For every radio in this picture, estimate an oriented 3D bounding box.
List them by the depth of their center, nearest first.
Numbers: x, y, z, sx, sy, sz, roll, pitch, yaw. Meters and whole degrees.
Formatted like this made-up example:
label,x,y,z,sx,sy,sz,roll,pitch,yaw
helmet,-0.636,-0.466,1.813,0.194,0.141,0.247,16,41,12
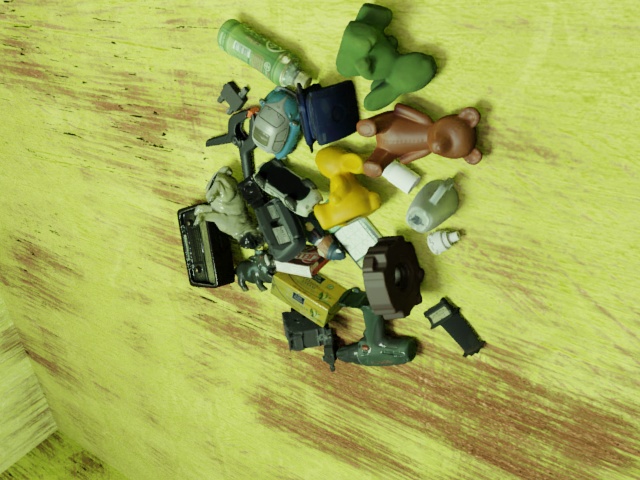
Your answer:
label,x,y,z,sx,sy,sz,roll,pitch,yaw
radio,-0.312,0.013,1.466,0.131,0.073,0.229,-4,95,40

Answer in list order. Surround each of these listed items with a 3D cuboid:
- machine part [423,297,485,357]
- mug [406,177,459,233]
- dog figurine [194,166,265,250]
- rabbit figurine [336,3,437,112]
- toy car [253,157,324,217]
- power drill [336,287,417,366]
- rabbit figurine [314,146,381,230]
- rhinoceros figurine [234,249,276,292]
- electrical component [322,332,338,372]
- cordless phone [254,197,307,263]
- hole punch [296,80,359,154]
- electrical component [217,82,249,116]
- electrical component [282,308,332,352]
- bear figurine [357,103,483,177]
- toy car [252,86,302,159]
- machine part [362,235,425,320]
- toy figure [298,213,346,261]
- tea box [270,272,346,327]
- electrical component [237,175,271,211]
label,x,y,z,sx,sy,sz,roll,pitch,yaw
machine part,0.296,0.194,1.181,0.139,0.039,0.084,46,126,7
mug,0.217,-0.065,1.029,0.081,0.107,0.109,42,136,7
dog figurine,-0.201,-0.076,1.357,0.190,0.121,0.172,23,116,-21
rabbit figurine,0.116,-0.306,0.955,0.170,0.121,0.159,26,135,3
toy car,-0.076,-0.123,1.215,0.202,0.073,0.056,37,167,37
power drill,0.110,0.221,1.309,0.232,0.086,0.207,-2,111,37
rabbit figurine,0.048,-0.124,1.121,0.162,0.122,0.173,-32,74,39
rhinoceros figurine,-0.154,0.077,1.431,0.190,0.073,0.112,-17,93,46
electrical component,0.021,0.289,1.431,0.045,0.078,0.102,-4,122,13
cordless phone,-0.099,-0.003,1.290,0.184,0.089,0.146,104,143,-64
hole punch,0.017,-0.252,1.067,0.092,0.116,0.142,5,120,26
electrical component,-0.201,-0.333,1.242,0.063,0.021,0.094,53,135,-1
electrical component,-0.037,0.219,1.382,0.134,0.115,0.058,-117,21,-59
bear figurine,0.184,-0.178,0.973,0.196,0.132,0.120,17,131,36
toy car,-0.100,-0.245,1.164,0.109,0.103,0.161,39,131,13
machine part,0.156,0.077,1.125,0.056,0.179,0.179,-7,112,37
toy figure,-0.001,-0.005,1.267,0.154,0.064,0.058,48,119,10
tea box,-0.029,0.130,1.345,0.170,0.098,0.068,28,131,19
electrical component,-0.148,-0.098,1.310,0.048,0.119,0.075,-35,62,6
